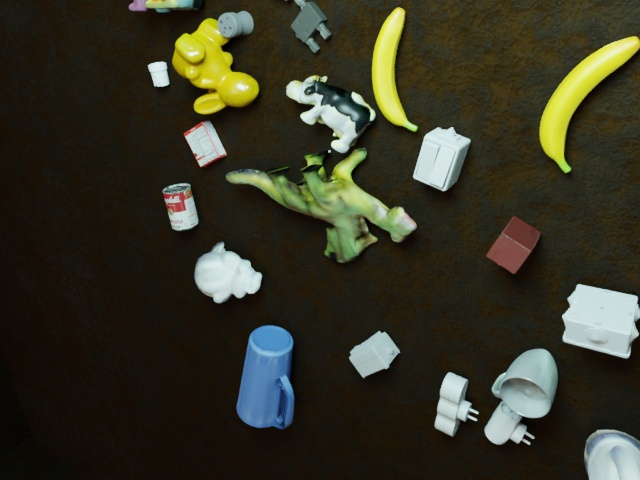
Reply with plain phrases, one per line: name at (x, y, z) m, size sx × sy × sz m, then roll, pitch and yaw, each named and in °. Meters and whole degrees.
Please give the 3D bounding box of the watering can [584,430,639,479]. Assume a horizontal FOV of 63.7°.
watering can at (0.494, 0.461, 0.810) m, size 0.103 × 0.228 × 0.343 m, roll -11°, pitch 107°, yaw 22°

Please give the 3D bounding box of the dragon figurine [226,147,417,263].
dragon figurine at (0.003, -0.051, 1.012) m, size 0.409 × 0.124 × 0.239 m, roll -1°, pitch 120°, yaw 39°

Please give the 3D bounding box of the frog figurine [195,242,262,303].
frog figurine at (-0.222, 0.094, 1.241) m, size 0.161 × 0.123 × 0.136 m, roll 34°, pitch 110°, yaw 33°
